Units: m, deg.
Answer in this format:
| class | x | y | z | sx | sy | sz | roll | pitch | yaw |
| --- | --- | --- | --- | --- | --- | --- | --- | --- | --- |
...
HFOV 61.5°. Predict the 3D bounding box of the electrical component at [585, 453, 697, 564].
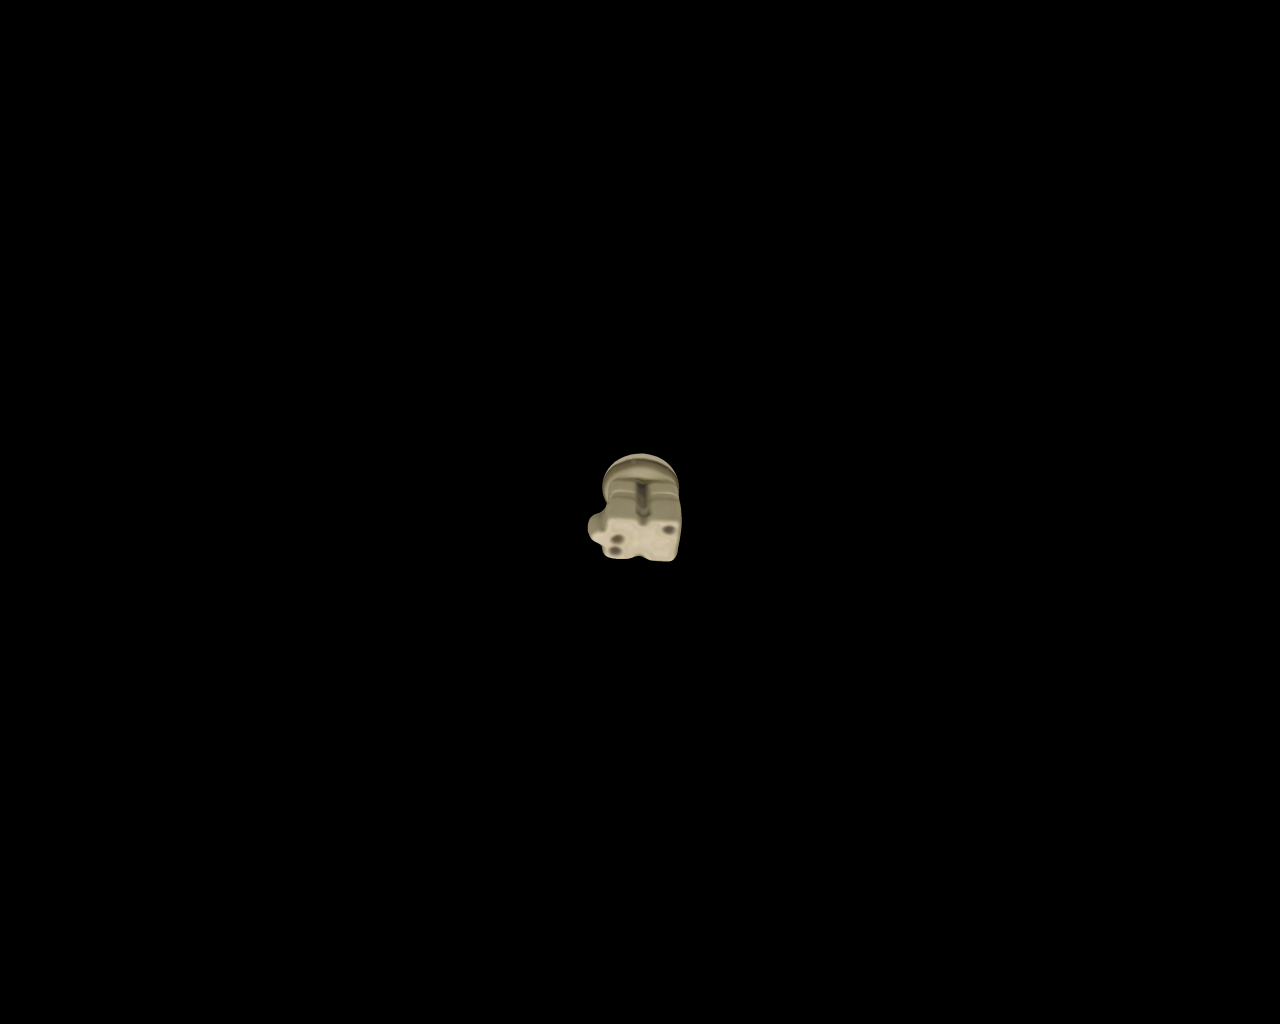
| class | x | y | z | sx | sy | sz | roll | pitch | yaw |
| --- | --- | --- | --- | --- | --- | --- | --- | --- | --- |
| electrical component | 0.001 | -0.003 | 0.650 | 0.066 | 0.048 | 0.055 | 4 | 44 | -4 |
